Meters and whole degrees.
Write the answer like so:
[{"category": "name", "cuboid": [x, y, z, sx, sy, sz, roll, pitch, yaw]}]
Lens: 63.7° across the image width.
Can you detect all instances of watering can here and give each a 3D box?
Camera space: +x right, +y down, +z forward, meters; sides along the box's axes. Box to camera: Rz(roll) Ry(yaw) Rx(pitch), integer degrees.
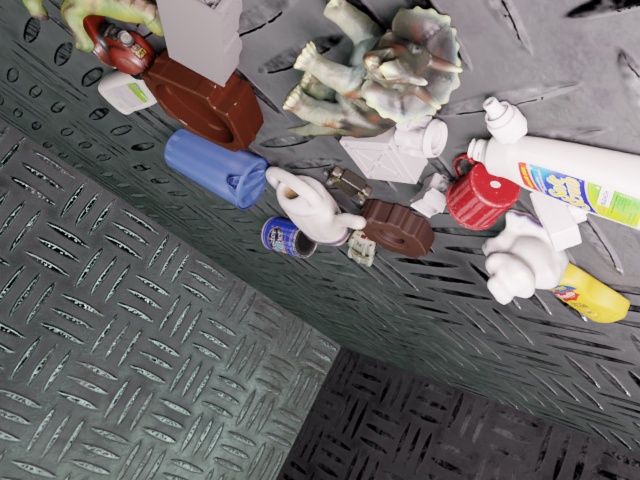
[{"category": "watering can", "cuboid": [0.004, -0.059, 1.169, 0.352, 0.104, 0.220, 35, 170, 39]}]

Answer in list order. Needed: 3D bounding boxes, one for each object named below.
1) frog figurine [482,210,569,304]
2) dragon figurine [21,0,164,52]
[{"category": "frog figurine", "cuboid": [0.338, 0.044, 0.865, 0.137, 0.161, 0.121, 29, 164, 1]}, {"category": "dragon figurine", "cuboid": [-0.390, -0.443, 0.787, 0.241, 0.125, 0.405, -16, 137, 43]}]
